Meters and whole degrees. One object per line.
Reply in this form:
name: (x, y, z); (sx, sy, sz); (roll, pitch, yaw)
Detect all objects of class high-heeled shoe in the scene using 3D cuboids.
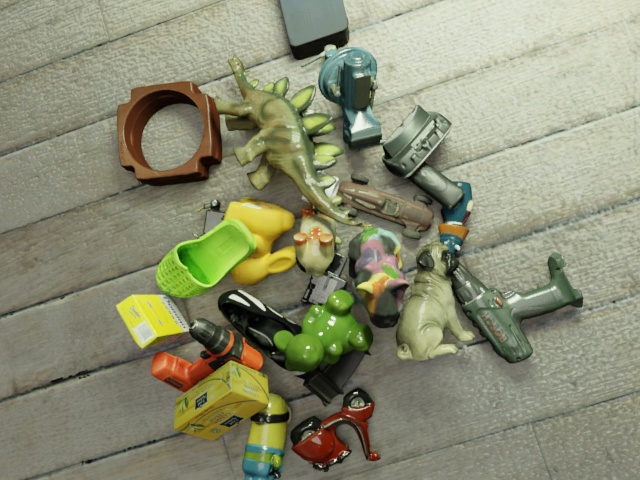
high-heeled shoe: (-0.092, 0.188, 1.033); (0.249, 0.145, 0.086); (41, 91, 10)

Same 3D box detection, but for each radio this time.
radio: (-0.022, -0.512, 1.133); (0.131, 0.073, 0.229); (-14, 85, 4)

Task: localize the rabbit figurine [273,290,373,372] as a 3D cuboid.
rabbit figurine: (-0.013, 0.179, 0.976); (0.159, 0.170, 0.121); (-23, 91, 34)

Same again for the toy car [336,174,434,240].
toy car: (0.130, -0.069, 1.082); (0.202, 0.053, 0.089); (21, 90, 7)

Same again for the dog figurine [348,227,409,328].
dog figurine: (0.108, 0.062, 0.988); (0.109, 0.219, 0.191); (-4, 85, 2)

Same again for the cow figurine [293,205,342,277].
cow figurine: (-0.002, -0.003, 1.030); (0.086, 0.195, 0.127); (2, 123, 3)

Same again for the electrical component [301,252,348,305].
electrical component: (0.019, 0.084, 1.081); (0.075, 0.047, 0.119); (28, 90, 7)

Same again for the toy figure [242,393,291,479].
toy figure: (-0.103, 0.386, 1.027); (0.082, 0.089, 0.180); (10, 64, 4)

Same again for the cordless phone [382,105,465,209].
cordless phone: (0.225, -0.160, 1.047); (0.184, 0.088, 0.146); (42, 90, 18)

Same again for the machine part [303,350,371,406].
machine part: (0.035, 0.251, 1.051); (0.139, 0.039, 0.084); (-45, 102, -11)

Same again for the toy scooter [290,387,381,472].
toy scooter: (0.042, 0.385, 1.037); (0.184, 0.075, 0.135); (-31, 83, -2)

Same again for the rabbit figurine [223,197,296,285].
rabbit figurine: (-0.120, 0.013, 1.086); (0.162, 0.122, 0.173); (16, 100, -2)

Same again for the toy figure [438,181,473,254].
toy figure: (0.267, -0.038, 1.059); (0.058, 0.064, 0.154); (10, 87, -20)

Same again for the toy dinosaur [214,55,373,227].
toy dinosaur: (-0.065, -0.188, 1.023); (0.199, 0.105, 0.471); (-28, 69, 2)

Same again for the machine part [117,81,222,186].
machine part: (-0.313, -0.219, 1.129); (0.201, 0.087, 0.201); (-6, 85, 6)

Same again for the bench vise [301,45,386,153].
bench vise: (0.056, -0.298, 1.070); (0.129, 0.223, 0.241); (-22, 52, -1)

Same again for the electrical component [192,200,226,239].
electrical component: (-0.218, -0.032, 1.119); (0.078, 0.045, 0.102); (13, 86, 9)

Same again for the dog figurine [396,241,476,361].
dog figurine: (0.188, 0.110, 0.986); (0.121, 0.172, 0.190); (-10, 97, 42)

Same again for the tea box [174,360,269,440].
tea box: (-0.188, 0.308, 1.022); (0.169, 0.098, 0.068); (-40, 38, 25)

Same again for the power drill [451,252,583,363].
power drill: (0.374, 0.101, 1.025); (0.207, 0.086, 0.232); (-26, 81, -1)
